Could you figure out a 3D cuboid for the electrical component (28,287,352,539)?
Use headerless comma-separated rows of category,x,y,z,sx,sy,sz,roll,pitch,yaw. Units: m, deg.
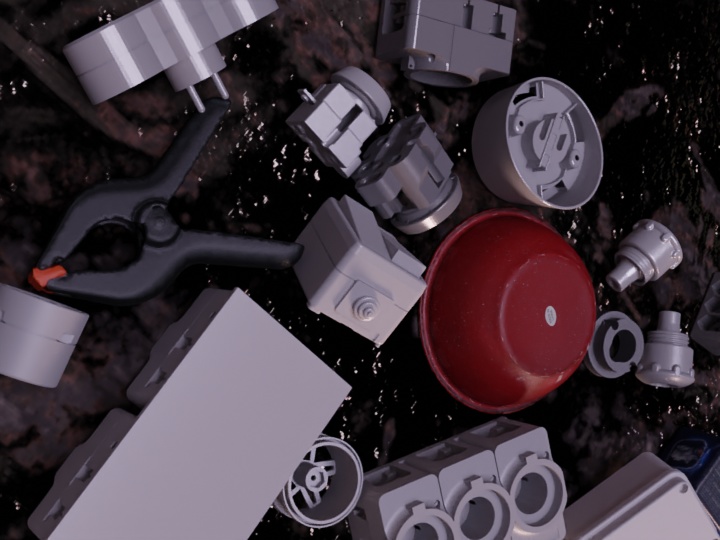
electrical component,-0.107,0.115,0.679,0.105,0.060,0.186,44,71,-24

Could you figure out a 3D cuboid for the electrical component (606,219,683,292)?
electrical component,0.228,-0.008,0.879,0.062,0.048,0.048,-40,110,-15

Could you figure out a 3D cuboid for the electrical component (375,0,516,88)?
electrical component,0.061,-0.165,0.772,0.089,0.050,0.055,8,87,-30

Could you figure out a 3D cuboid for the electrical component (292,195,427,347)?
electrical component,0.000,0.000,0.709,0.062,0.096,0.061,31,104,-27

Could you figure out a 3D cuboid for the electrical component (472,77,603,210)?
electrical component,0.135,-0.094,0.809,0.099,0.064,0.099,-1,92,-30

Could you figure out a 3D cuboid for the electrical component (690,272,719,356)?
electrical component,0.340,0.048,0.942,0.077,0.047,0.065,32,76,-27

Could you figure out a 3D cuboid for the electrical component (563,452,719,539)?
electrical component,0.217,0.210,0.852,0.113,0.057,0.078,-35,109,-5

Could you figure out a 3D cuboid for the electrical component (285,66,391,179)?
electrical component,-0.012,-0.105,0.736,0.055,0.048,0.066,-49,113,-11

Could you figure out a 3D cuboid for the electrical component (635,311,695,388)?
electrical component,0.256,0.066,0.898,0.048,0.048,0.062,14,77,-30

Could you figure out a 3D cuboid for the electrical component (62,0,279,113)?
electrical component,-0.108,-0.136,0.674,0.138,0.052,0.073,-35,108,-24

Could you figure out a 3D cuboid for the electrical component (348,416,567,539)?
electrical component,0.073,0.176,0.784,0.150,0.062,0.089,-17,100,-28

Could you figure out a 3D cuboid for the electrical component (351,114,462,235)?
electrical component,0.036,-0.063,0.756,0.057,0.058,0.078,52,47,-25

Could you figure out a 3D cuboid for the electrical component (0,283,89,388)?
electrical component,-0.194,0.039,0.631,0.055,0.055,0.047,23,84,-29
